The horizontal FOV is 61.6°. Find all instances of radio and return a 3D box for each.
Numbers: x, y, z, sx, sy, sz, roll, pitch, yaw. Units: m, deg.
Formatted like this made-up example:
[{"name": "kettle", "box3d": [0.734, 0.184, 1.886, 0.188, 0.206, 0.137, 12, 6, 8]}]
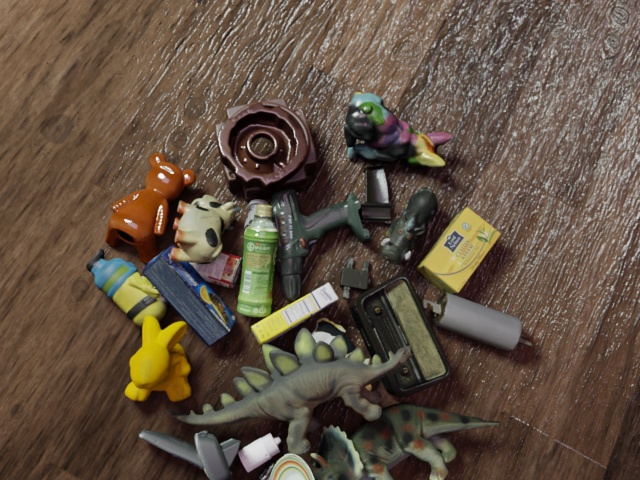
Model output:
[{"name": "radio", "box3d": [0.160, 0.198, 1.105, 0.131, 0.073, 0.229, -22, 80, -11]}]

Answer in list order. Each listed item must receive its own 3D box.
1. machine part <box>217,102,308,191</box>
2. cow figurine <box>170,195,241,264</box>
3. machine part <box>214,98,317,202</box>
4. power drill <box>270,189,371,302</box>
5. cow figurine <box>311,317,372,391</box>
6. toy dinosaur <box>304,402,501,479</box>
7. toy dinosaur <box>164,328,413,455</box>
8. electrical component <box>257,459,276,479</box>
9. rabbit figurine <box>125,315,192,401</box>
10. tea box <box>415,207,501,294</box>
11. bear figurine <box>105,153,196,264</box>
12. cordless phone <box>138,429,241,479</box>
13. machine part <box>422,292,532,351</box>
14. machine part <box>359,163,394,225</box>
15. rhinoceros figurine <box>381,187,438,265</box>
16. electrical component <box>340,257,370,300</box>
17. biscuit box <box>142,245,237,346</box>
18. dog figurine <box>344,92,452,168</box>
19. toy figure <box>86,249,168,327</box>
[{"name": "machine part", "box3d": [-0.116, -0.186, 1.089, 0.179, 0.056, 0.179, 2, 77, -7]}, {"name": "cow figurine", "box3d": [-0.226, -0.027, 1.073, 0.127, 0.085, 0.195, 16, 32, -19]}, {"name": "machine part", "box3d": [-0.117, -0.196, 1.163, 0.201, 0.087, 0.201, -13, 80, -10]}, {"name": "power drill", "box3d": [-0.002, -0.003, 1.138, 0.207, 0.086, 0.232, -15, 87, -3]}, {"name": "cow figurine", "box3d": [0.047, 0.236, 1.089, 0.167, 0.068, 0.098, 35, 70, 2]}, {"name": "toy dinosaur", "box3d": [0.140, 0.393, 1.040, 0.405, 0.131, 0.192, -30, 82, -18]}, {"name": "toy dinosaur", "box3d": [-0.049, 0.283, 1.003, 0.472, 0.105, 0.198, -24, 96, 0]}, {"name": "electrical component", "box3d": [-0.059, 0.471, 1.016, 0.119, 0.075, 0.048, 38, 75, 0]}, {"name": "rabbit figurine", "box3d": [-0.296, 0.227, 0.996, 0.122, 0.173, 0.162, 12, 80, 0]}, {"name": "tea box", "box3d": [0.299, 0.026, 1.166, 0.098, 0.068, 0.169, 38, 76, 2]}, {"name": "bear figurine", "box3d": [-0.347, -0.071, 1.106, 0.120, 0.132, 0.196, 26, 57, -1]}, {"name": "cordless phone", "box3d": [-0.243, 0.378, 0.977, 0.184, 0.146, 0.089, 22, 68, -3]}, {"name": "machine part", "box3d": [0.330, 0.172, 1.130, 0.243, 0.079, 0.079, 19, 75, 0]}, {"name": "machine part", "box3d": [0.122, -0.103, 1.193, 0.084, 0.039, 0.139, 2, 78, -1]}, {"name": "rhinoceros figurine", "box3d": [0.194, -0.026, 1.145, 0.073, 0.112, 0.190, 36, 67, 0]}, {"name": "electrical component", "box3d": [0.076, 0.084, 1.147, 0.063, 0.021, 0.094, 12, 67, -4]}, {"name": "biscuit box", "box3d": [-0.253, 0.108, 1.052, 0.063, 0.059, 0.202, -36, 100, 17]}, {"name": "dog figurine", "box3d": [0.172, -0.225, 1.162, 0.219, 0.191, 0.108, 12, 69, 12]}, {"name": "toy figure", "box3d": [-0.382, 0.097, 1.066, 0.180, 0.082, 0.089, 36, 94, -5]}]
